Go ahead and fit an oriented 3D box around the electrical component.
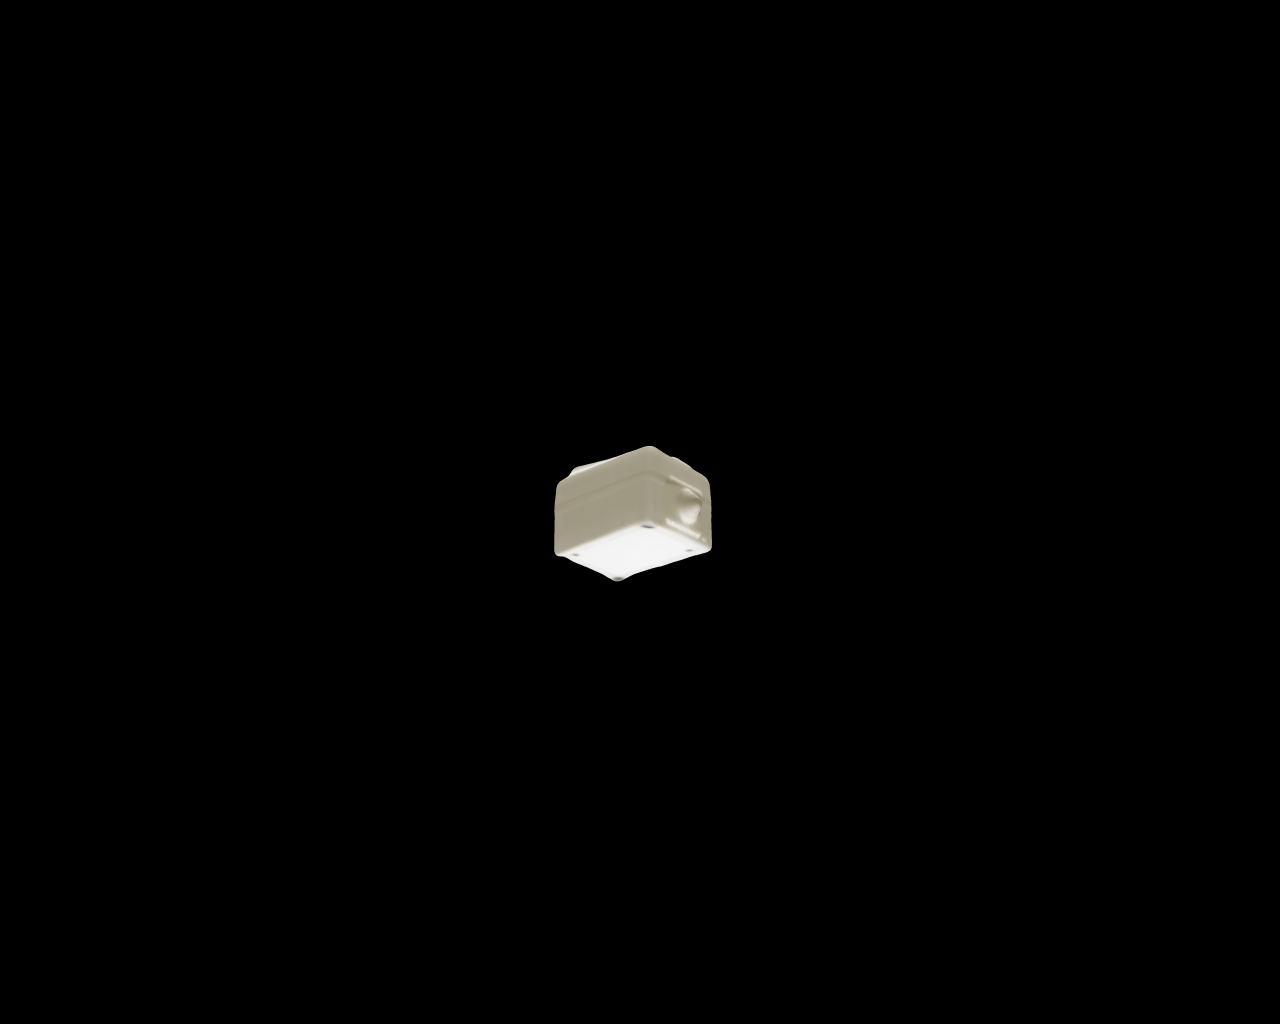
[{"bbox_3d":[0.001,-0.003,0.650,0.096,0.061,0.061,-20,-32,36],"label":"electrical component"}]
